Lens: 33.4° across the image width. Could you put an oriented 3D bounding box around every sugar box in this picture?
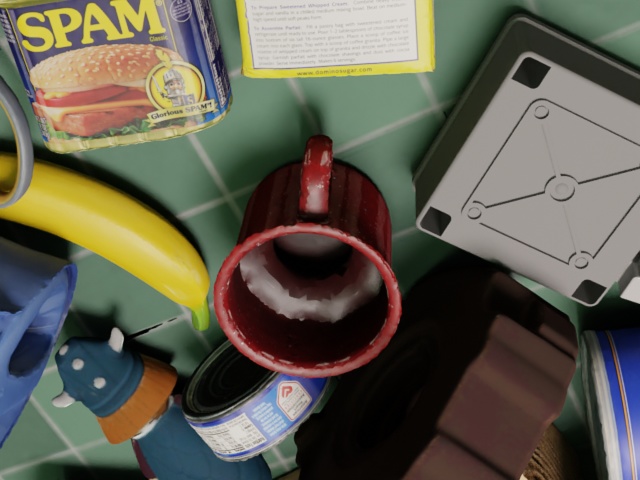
[{"bbox_3d":[0.002,-0.161,0.472,0.093,0.048,0.176,-1,118,6],"label":"sugar box"}]

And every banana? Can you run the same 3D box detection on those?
[{"bbox_3d":[-0.138,-0.008,0.584,0.197,0.037,0.070,28,123,-12],"label":"banana"}]

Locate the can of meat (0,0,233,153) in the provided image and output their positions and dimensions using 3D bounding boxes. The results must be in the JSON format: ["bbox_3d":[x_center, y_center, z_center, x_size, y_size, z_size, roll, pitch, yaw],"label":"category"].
[{"bbox_3d":[-0.098,-0.094,0.517,0.102,0.057,0.084,-6,123,9],"label":"can of meat"}]

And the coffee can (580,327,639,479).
[{"bbox_3d":[0.219,0.092,0.576,0.140,0.102,0.103,-8,121,9],"label":"coffee can"}]

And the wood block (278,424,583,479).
[{"bbox_3d":[0.051,0.176,0.651,0.206,0.090,0.090,-31,115,21],"label":"wood block"}]

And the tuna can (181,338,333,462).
[{"bbox_3d":[-0.036,0.081,0.602,0.086,0.086,0.033,-29,113,21],"label":"tuna can"}]

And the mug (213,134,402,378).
[{"bbox_3d":[-0.004,0.001,0.551,0.093,0.081,0.117,2,122,4],"label":"mug"}]

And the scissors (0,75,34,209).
[{"bbox_3d":[-0.197,-0.109,0.524,0.096,0.016,0.202,-10,106,20],"label":"scissors"}]

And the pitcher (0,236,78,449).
[{"bbox_3d":[-0.263,0.029,0.568,0.243,0.145,0.149,25,115,-1],"label":"pitcher"}]
